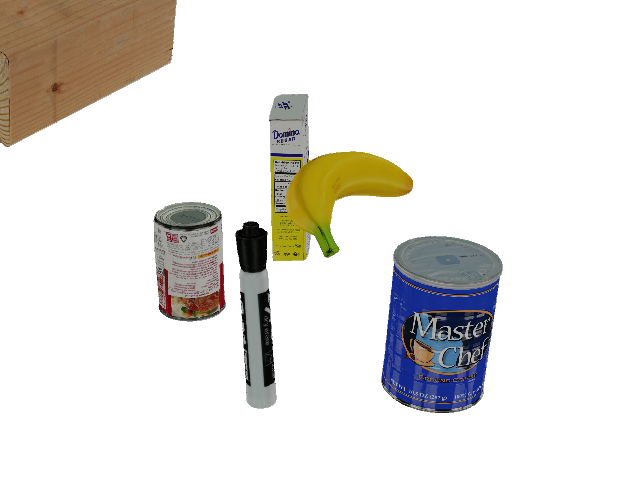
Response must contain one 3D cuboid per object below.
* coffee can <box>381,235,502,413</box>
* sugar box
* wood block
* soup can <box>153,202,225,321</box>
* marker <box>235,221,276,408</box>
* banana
[{"bbox_3d":[0.116,0.080,1.032,0.103,0.140,0.103,3,25,-2],"label":"coffee can"},{"bbox_3d":[-0.035,-0.073,1.241,0.048,0.176,0.093,-1,25,3],"label":"sugar box"},{"bbox_3d":[-0.228,-0.176,0.942,0.090,0.091,0.205,29,42,20],"label":"wood block"},{"bbox_3d":[-0.131,0.020,1.068,0.068,0.102,0.068,0,23,0],"label":"soup can"},{"bbox_3d":[-0.039,0.046,0.646,0.020,0.121,0.020,-2,24,0],"label":"marker"},{"bbox_3d":[0.018,-0.040,0.860,0.037,0.069,0.197,-34,2,30],"label":"banana"}]
